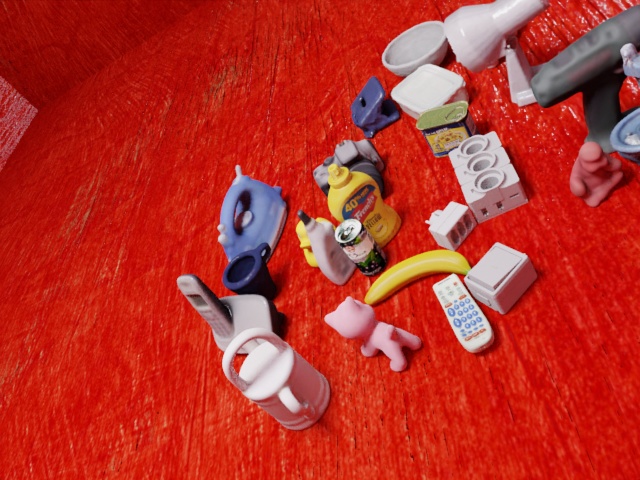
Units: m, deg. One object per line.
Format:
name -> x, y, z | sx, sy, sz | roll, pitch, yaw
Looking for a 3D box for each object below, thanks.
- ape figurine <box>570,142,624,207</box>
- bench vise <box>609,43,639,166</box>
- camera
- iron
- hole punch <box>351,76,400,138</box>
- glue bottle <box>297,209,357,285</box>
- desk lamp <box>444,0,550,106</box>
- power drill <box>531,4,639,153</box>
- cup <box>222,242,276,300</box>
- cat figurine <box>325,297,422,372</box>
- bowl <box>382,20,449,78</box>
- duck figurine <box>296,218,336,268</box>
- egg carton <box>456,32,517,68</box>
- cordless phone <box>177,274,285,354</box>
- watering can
ape figurine -> 0.413, -0.109, 0.866 | 0.077, 0.092, 0.076 | -16, 43, 28
bench vise -> 0.480, -0.162, 0.760 | 0.121, 0.220, 0.206 | -49, 39, -12
camera -> 0.065, -0.131, 1.169 | 0.143, 0.101, 0.136 | -33, 38, 9
iron -> -0.166, -0.035, 1.229 | 0.118, 0.142, 0.258 | -14, 44, 29
hole punch -> 0.115, -0.305, 1.311 | 0.101, 0.091, 0.108 | -30, 38, 12
glue bottle -> 0.009, 0.004, 1.019 | 0.037, 0.174, 0.078 | 15, 62, 47
desk lamp -> 0.361, -0.363, 1.065 | 0.202, 0.214, 0.118 | -12, 45, 31
power drill -> 0.450, -0.242, 0.874 | 0.229, 0.209, 0.075 | -24, 40, 19
cup -> -0.121, 0.071, 1.123 | 0.091, 0.095, 0.118 | 19, 65, 48
cat figurine -> 0.075, 0.134, 0.879 | 0.127, 0.118, 0.067 | 13, 61, 46
bowl -> 0.237, -0.438, 1.358 | 0.167, 0.075, 0.167 | -22, 41, 21
duck figurine -> -0.012, -0.010, 1.122 | 0.077, 0.086, 0.104 | -13, 45, 30
egg carton -> 0.367, -0.443, 1.260 | 0.107, 0.070, 0.150 | 11, 60, 45
cordless phone -> -0.164, 0.125, 1.030 | 0.147, 0.186, 0.094 | -10, 46, 32
watering can -> -0.079, 0.202, 0.875 | 0.172, 0.195, 0.101 | 8, 58, 44
